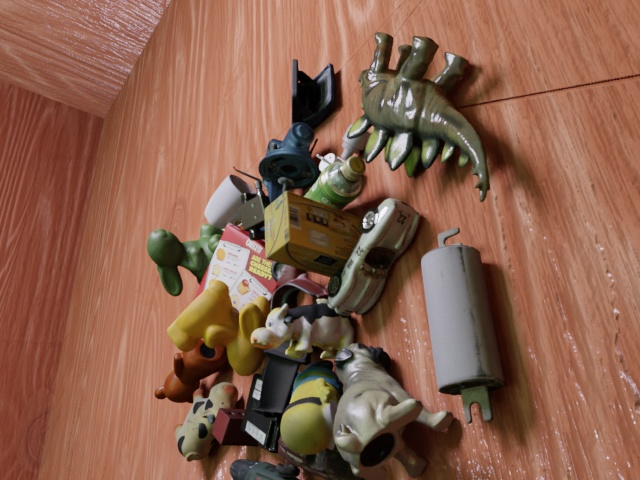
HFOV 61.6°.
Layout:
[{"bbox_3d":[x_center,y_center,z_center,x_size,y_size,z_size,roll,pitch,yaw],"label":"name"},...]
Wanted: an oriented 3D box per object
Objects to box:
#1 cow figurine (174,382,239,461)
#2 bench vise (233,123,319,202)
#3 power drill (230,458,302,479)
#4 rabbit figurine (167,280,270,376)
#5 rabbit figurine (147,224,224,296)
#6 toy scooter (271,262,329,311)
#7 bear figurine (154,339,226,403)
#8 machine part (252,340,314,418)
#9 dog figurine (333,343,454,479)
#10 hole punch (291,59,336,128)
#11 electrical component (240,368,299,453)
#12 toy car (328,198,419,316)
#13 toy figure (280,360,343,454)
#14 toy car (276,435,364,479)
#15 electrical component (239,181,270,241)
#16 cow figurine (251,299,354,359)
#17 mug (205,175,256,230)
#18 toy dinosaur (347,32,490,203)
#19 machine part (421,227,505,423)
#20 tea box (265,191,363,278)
[{"bbox_3d":[-0.229,0.371,1.100,0.194,0.085,0.127,-58,30,16],"label":"cow figurine"},{"bbox_3d":[-0.080,-0.114,1.084,0.223,0.129,0.240,-33,45,48],"label":"bench vise"},{"bbox_3d":[-0.091,0.471,0.867,0.232,0.086,0.207,-19,52,48],"label":"power drill"},{"bbox_3d":[-0.161,0.164,0.985,0.162,0.173,0.122,-41,-3,9],"label":"rabbit figurine"},{"bbox_3d":[-0.293,0.031,1.150,0.159,0.170,0.121,-61,35,19],"label":"rabbit figurine"},{"bbox_3d":[-0.030,0.118,0.931,0.135,0.075,0.183,4,91,37],"label":"toy scooter"},{"bbox_3d":[-0.286,0.278,1.203,0.196,0.120,0.132,-49,35,39],"label":"bear figurine"},{"bbox_3d":[-0.061,0.221,0.876,0.039,0.084,0.139,75,-146,-72],"label":"machine part"},{"bbox_3d":[0.049,0.205,0.702,0.121,0.172,0.191,-56,42,5],"label":"dog figurine"},{"bbox_3d":[-0.019,-0.302,1.126,0.115,0.092,0.142,105,163,-63],"label":"hole punch"},{"bbox_3d":[-0.078,0.289,0.942,0.115,0.058,0.134,9,82,55],"label":"electrical component"},{"bbox_3d":[0.079,0.031,0.818,0.201,0.073,0.056,-63,34,14],"label":"toy car"},{"bbox_3d":[-0.008,0.242,0.783,0.089,0.082,0.180,-29,13,6],"label":"toy figure"},{"bbox_3d":[-0.002,0.322,0.802,0.202,0.053,0.089,-2,74,46],"label":"toy car"},{"bbox_3d":[-0.120,-0.050,1.018,0.078,0.045,0.102,-31,68,29],"label":"electrical component"},{"bbox_3d":[-0.025,0.133,0.838,0.068,0.167,0.098,-27,55,54],"label":"cow figurine"},{"bbox_3d":[-0.188,-0.066,1.147,0.107,0.080,0.110,-44,66,18],"label":"mug"},{"bbox_3d":[0.141,-0.199,0.819,0.472,0.105,0.198,-125,51,-61],"label":"toy dinosaur"},{"bbox_3d":[0.170,0.096,0.653,0.079,0.079,0.243,-34,50,44],"label":"machine part"},{"bbox_3d":[-0.002,-0.003,0.866,0.068,0.169,0.098,-35,47,41],"label":"tea box"}]
